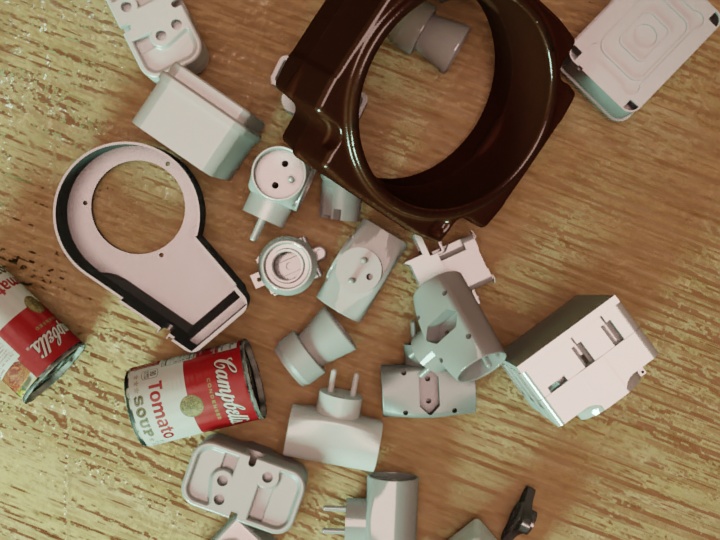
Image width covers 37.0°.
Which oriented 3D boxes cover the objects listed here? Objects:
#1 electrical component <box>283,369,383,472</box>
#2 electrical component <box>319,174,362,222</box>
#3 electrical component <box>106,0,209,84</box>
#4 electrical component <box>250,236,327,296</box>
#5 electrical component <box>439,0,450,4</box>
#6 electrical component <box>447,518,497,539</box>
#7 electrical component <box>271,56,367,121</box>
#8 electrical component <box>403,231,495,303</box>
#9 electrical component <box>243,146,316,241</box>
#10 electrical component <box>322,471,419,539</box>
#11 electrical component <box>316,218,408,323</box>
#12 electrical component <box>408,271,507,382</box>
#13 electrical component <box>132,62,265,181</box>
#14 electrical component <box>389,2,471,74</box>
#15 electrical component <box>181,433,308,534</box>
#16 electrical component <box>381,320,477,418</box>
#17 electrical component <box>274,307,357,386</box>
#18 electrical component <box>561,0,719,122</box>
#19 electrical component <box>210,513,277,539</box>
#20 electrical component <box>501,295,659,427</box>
[{"bbox_3d":[-0.019,0.122,0.892,0.077,0.043,0.079,11,96,-2],"label":"electrical component"},{"bbox_3d":[-0.015,-0.065,0.898,0.040,0.040,0.046,7,95,0],"label":"electrical component"},{"bbox_3d":[-0.167,-0.203,0.888,0.054,0.059,0.095,-27,90,0],"label":"electrical component"},{"bbox_3d":[-0.059,-0.003,0.889,0.066,0.055,0.048,-24,90,0],"label":"electrical component"},{"bbox_3d":[0.077,-0.261,0.878,0.051,0.080,0.080,-21,90,6],"label":"electrical component"},{"bbox_3d":[0.081,0.261,0.890,0.096,0.061,0.061,-40,91,9],"label":"electrical component"},{"bbox_3d":[-0.033,-0.145,0.888,0.078,0.057,0.058,26,90,0],"label":"electrical component"},{"bbox_3d":[0.074,0.001,0.896,0.064,0.042,0.081,-25,91,-1],"label":"electrical component"},{"bbox_3d":[-0.071,-0.059,0.878,0.044,0.077,0.079,25,90,0],"label":"electrical component"},{"bbox_3d":[0.008,0.209,0.895,0.079,0.044,0.077,2,90,0],"label":"electrical component"},{"bbox_3d":[0.000,0.000,0.876,0.044,0.079,0.077,31,92,3],"label":"electrical component"},{"bbox_3d":[0.067,0.055,0.847,0.079,0.043,0.077,-46,58,34],"label":"electrical component"},{"bbox_3d":[-0.126,-0.117,0.861,0.078,0.113,0.057,35,93,0],"label":"electrical component"},{"bbox_3d":[0.058,-0.196,0.894,0.055,0.045,0.045,30,90,1],"label":"electrical component"},{"bbox_3d":[-0.093,0.174,0.887,0.095,0.059,0.053,19,90,0],"label":"electrical component"},{"bbox_3d":[0.056,0.081,0.895,0.077,0.043,0.079,-3,90,0],"label":"electrical component"},{"bbox_3d":[-0.037,0.064,0.895,0.055,0.045,0.045,-38,90,0],"label":"electrical component"},{"bbox_3d":[0.228,-0.187,0.888,0.078,0.057,0.113,44,90,0],"label":"electrical component"},{"bbox_3d":[-0.106,0.241,0.879,0.047,0.077,0.065,43,90,0],"label":"electrical component"},{"bbox_3d":[0.167,0.070,0.841,0.089,0.150,0.061,-36,88,0],"label":"electrical component"}]
